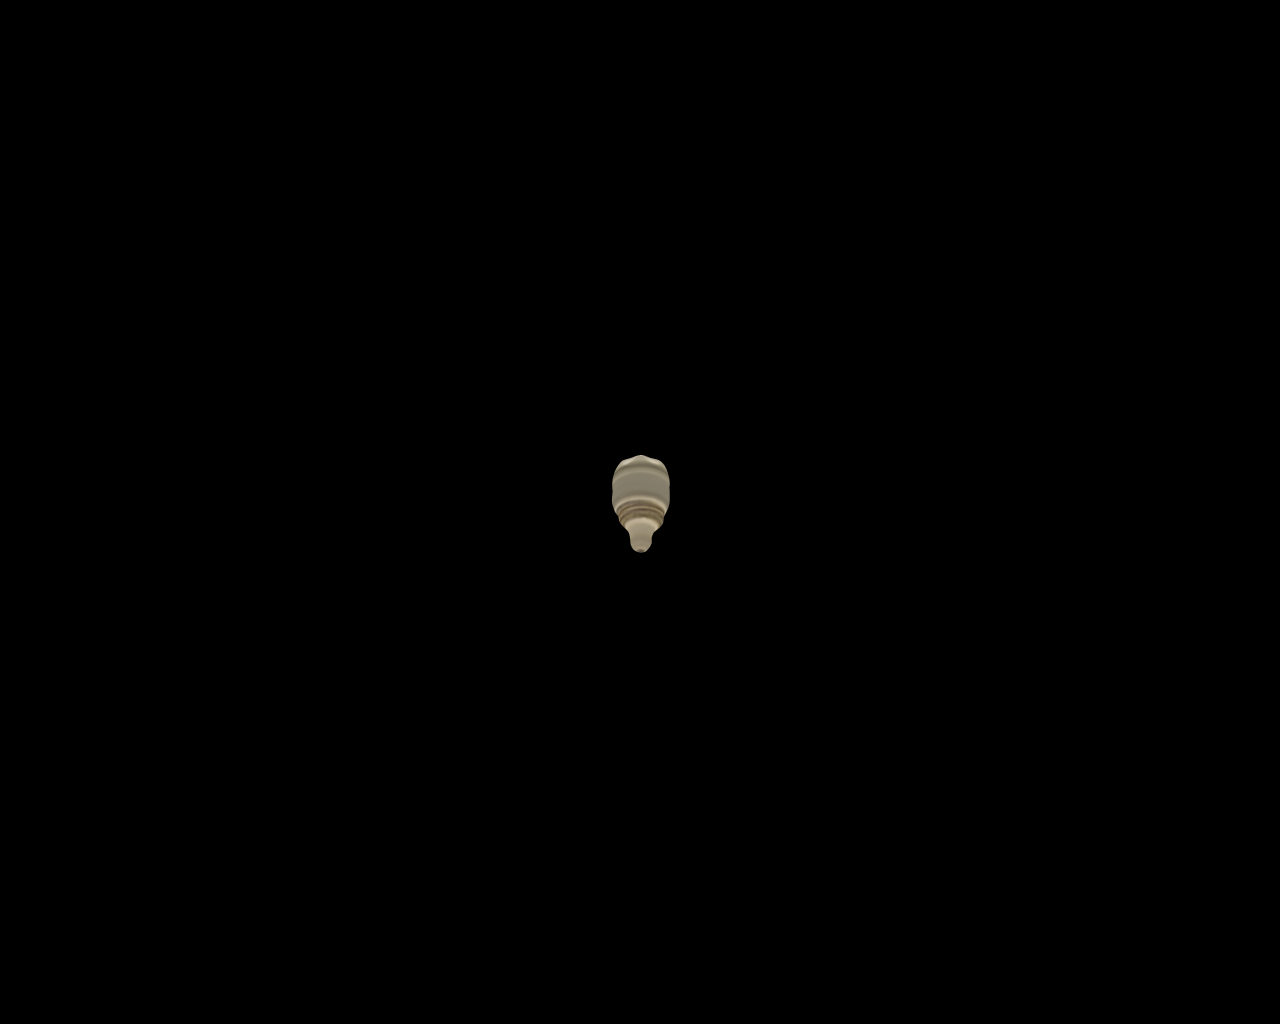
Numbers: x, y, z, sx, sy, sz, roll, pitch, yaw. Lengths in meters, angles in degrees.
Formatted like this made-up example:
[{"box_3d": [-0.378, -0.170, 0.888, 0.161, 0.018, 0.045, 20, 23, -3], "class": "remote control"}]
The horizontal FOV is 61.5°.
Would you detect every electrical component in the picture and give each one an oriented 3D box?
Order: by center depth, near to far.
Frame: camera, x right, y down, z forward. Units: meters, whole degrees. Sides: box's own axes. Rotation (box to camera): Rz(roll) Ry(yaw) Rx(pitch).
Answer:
[{"box_3d": [0.001, -0.003, 0.650, 0.035, 0.061, 0.035, 0, -31, 0], "class": "electrical component"}]
